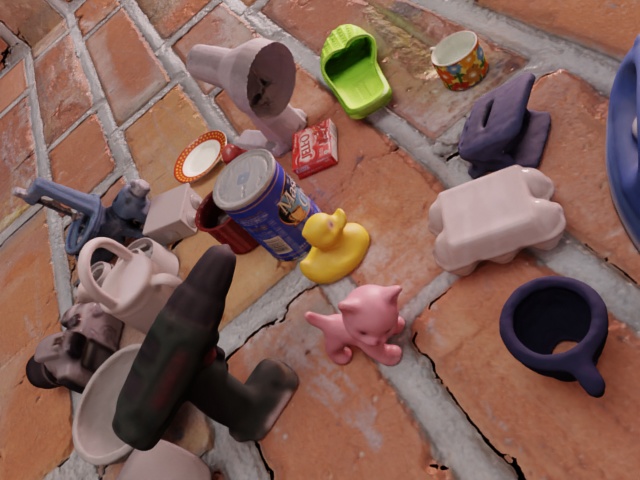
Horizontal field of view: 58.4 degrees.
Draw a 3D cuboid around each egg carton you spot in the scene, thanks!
[{"bbox_3d":[0.199,-0.021,0.659,0.150,0.070,0.107,-21,47,22],"label":"egg carton"}]

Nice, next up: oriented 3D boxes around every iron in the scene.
[{"bbox_3d":[0.340,-0.108,0.570,0.118,0.142,0.258,-4,55,34],"label":"iron"}]

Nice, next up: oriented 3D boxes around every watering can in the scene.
[{"bbox_3d":[-0.285,0.074,0.850,0.172,0.195,0.100,-30,44,14],"label":"watering can"}]

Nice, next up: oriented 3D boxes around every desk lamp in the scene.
[{"bbox_3d":[-0.113,-0.239,0.955,0.202,0.214,0.118,15,68,43],"label":"desk lamp"}]

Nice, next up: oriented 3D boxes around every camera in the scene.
[{"bbox_3d":[-0.411,0.180,0.929,0.136,0.101,0.143,-19,48,24],"label":"camera"}]

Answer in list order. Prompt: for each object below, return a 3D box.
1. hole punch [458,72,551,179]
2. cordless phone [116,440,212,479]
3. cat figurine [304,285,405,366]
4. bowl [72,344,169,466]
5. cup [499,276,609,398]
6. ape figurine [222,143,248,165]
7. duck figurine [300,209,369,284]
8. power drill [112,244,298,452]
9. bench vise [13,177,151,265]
[{"bbox_3d":[0.225,-0.144,0.721,0.100,0.091,0.109,3,59,38],"label":"hole punch"},{"bbox_3d":[-0.222,0.290,0.640,0.093,0.186,0.148,3,60,38],"label":"cordless phone"},{"bbox_3d":[0.043,0.091,0.651,0.127,0.118,0.067,-9,53,31],"label":"cat figurine"},{"bbox_3d":[-0.254,0.233,0.790,0.167,0.075,0.167,-20,48,23],"label":"bowl"},{"bbox_3d":[0.228,0.102,0.523,0.091,0.095,0.117,-33,44,11],"label":"cup"},{"bbox_3d":[-0.134,-0.126,0.971,0.077,0.092,0.076,-17,49,26],"label":"ape figurine"},{"bbox_3d":[0.007,0.003,0.770,0.104,0.086,0.077,-43,43,0],"label":"duck figurine"},{"bbox_3d":[-0.120,0.144,0.662,0.075,0.209,0.230,21,71,44],"label":"power drill"},{"bbox_3d":[-0.416,-0.064,1.037,0.207,0.220,0.121,-44,43,-1],"label":"bench vise"}]
